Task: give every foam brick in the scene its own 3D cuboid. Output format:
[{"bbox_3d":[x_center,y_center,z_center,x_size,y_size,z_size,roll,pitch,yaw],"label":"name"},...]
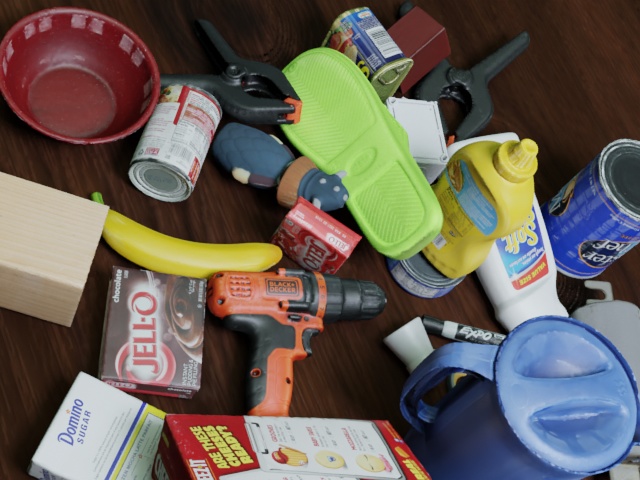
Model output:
[{"bbox_3d":[0.102,-0.218,1.218,0.078,0.053,0.051,-40,62,-7],"label":"foam brick"}]

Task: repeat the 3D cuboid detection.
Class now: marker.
[{"bbox_3d":[0.158,0.099,1.101,0.121,0.020,0.020,15,58,0],"label":"marker"}]

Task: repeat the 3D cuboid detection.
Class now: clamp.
[{"bbox_3d":[0.151,-0.191,1.256,0.164,0.036,0.210,19,61,0],"label":"clamp"},{"bbox_3d":[-0.102,-0.163,1.124,0.172,0.039,0.120,33,63,20],"label":"clamp"}]

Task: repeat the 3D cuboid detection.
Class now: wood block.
[{"bbox_3d":[-0.303,-0.005,0.945,0.206,0.090,0.090,18,58,-12],"label":"wood block"}]

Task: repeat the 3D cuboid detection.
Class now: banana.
[{"bbox_3d":[-0.133,0.006,1.038,0.197,0.037,0.069,18,59,-12],"label":"banana"}]

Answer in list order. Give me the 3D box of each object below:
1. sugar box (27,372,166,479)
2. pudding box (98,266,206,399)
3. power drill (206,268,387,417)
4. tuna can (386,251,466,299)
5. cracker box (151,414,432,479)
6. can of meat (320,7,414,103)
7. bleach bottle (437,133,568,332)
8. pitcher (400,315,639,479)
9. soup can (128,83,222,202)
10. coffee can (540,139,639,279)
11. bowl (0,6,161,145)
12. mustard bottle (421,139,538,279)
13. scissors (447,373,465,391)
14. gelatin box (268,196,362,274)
[{"bbox_3d":[-0.152,0.196,0.925,0.176,0.048,0.093,27,55,-3],"label":"sugar box"},{"bbox_3d":[-0.155,0.086,0.985,0.090,0.039,0.113,9,61,-17],"label":"pudding box"},{"bbox_3d":[-0.014,0.117,1.014,0.184,0.057,0.187,3,62,-20],"label":"power drill"},{"bbox_3d":[0.114,0.018,1.132,0.086,0.034,0.086,9,61,-17],"label":"tuna can"},{"bbox_3d":[-0.011,0.214,0.859,0.213,0.072,0.164,5,22,-26],"label":"cracker box"},{"bbox_3d":[0.045,-0.194,1.178,0.057,0.102,0.084,-24,72,-32],"label":"can of meat"},{"bbox_3d":[0.211,0.010,1.159,0.102,0.068,0.251,-11,71,-25],"label":"bleach bottle"},{"bbox_3d":[0.153,0.167,0.942,0.144,0.243,0.149,-21,72,-29],"label":"pitcher"},{"bbox_3d":[-0.145,-0.098,1.070,0.068,0.069,0.102,22,58,-10],"label":"soup can"},{"bbox_3d":[0.312,-0.032,1.173,0.102,0.140,0.103,9,61,-17],"label":"coffee can"},{"bbox_3d":[-0.244,-0.152,1.067,0.162,0.055,0.162,9,61,-17],"label":"bowl"},{"bbox_3d":[0.157,-0.042,1.043,0.058,0.192,0.096,-20,73,-29],"label":"mustard bottle"},{"bbox_3d":[0.185,0.202,1.073,0.096,0.016,0.202,-1,64,-20],"label":"scissors"},{"bbox_3d":[-0.007,0.001,1.058,0.073,0.089,0.030,35,66,-2],"label":"gelatin box"}]
